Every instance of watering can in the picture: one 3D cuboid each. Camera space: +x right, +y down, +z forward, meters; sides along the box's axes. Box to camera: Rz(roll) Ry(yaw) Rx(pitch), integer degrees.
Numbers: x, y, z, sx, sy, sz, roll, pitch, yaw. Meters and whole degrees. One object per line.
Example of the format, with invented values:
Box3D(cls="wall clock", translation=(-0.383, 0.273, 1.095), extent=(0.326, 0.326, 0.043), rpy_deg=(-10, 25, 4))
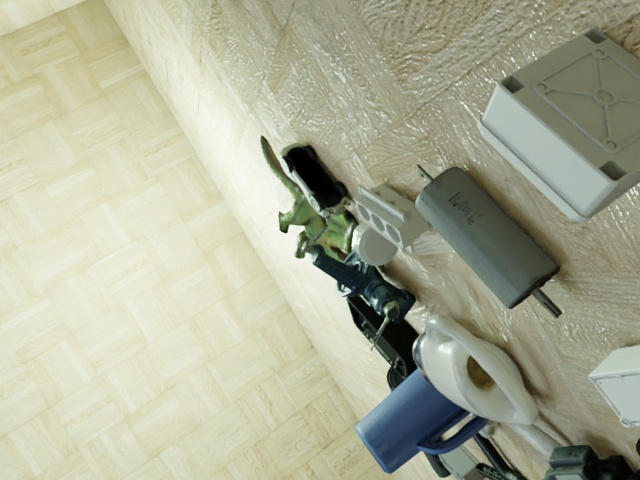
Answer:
Box3D(cls="watering can", translation=(0.279, 0.253, 0.843), extent=(0.347, 0.105, 0.223), rpy_deg=(50, 167, -5))

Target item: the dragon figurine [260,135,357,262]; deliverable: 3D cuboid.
Box3D(cls="dragon figurine", translation=(0.004, -0.060, 1.195), extent=(0.243, 0.124, 0.403), rpy_deg=(8, 133, 50))
